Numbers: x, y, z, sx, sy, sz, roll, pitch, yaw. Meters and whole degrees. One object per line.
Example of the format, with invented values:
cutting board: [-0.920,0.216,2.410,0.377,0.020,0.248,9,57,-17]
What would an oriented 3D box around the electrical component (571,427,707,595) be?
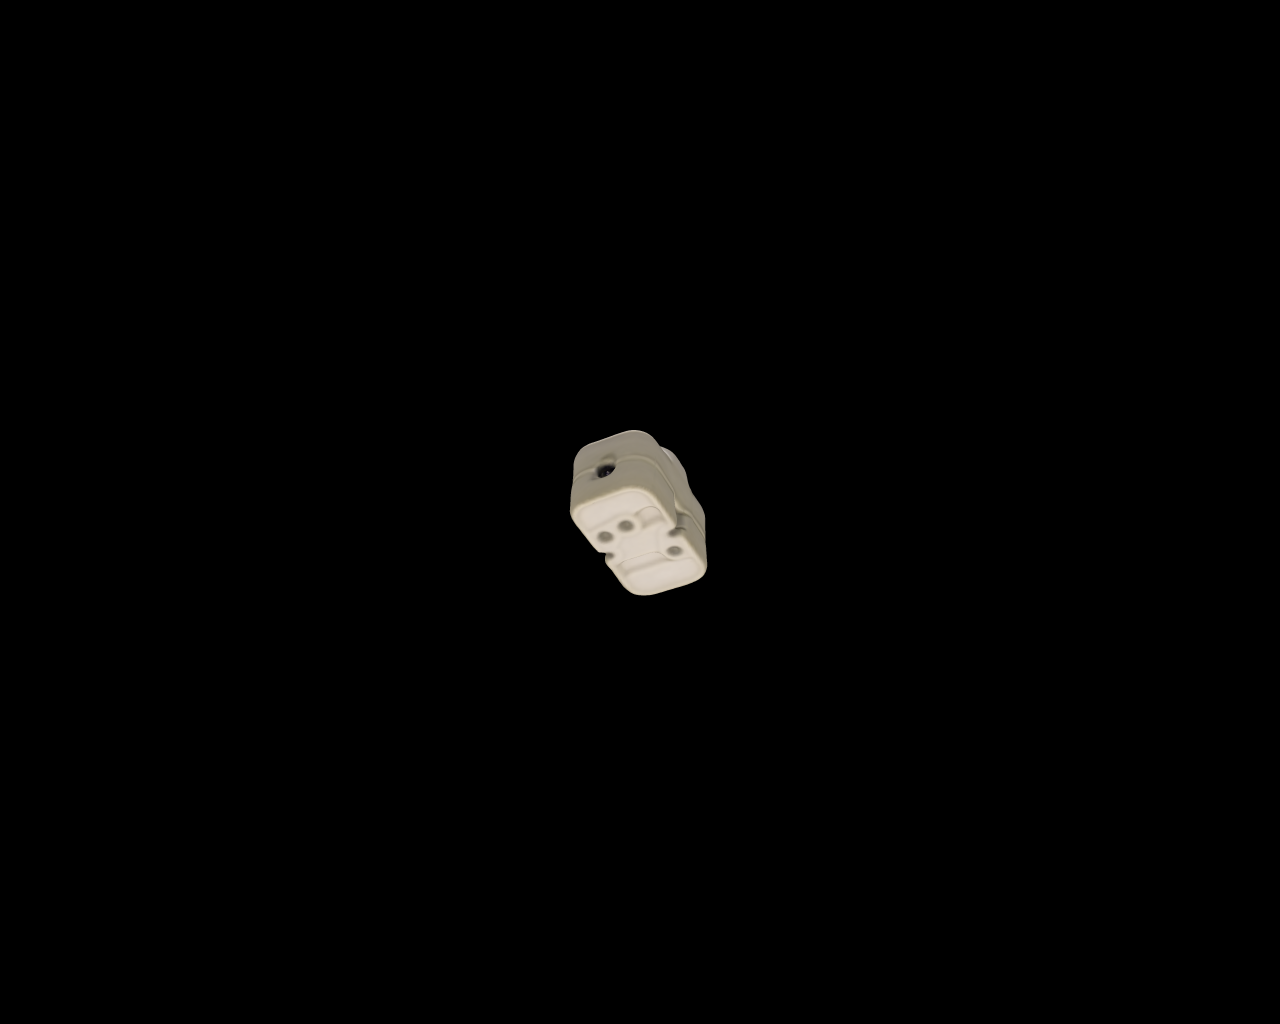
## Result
electrical component: [0.001,-0.003,0.650,0.053,0.059,0.095,-19,-46,19]
